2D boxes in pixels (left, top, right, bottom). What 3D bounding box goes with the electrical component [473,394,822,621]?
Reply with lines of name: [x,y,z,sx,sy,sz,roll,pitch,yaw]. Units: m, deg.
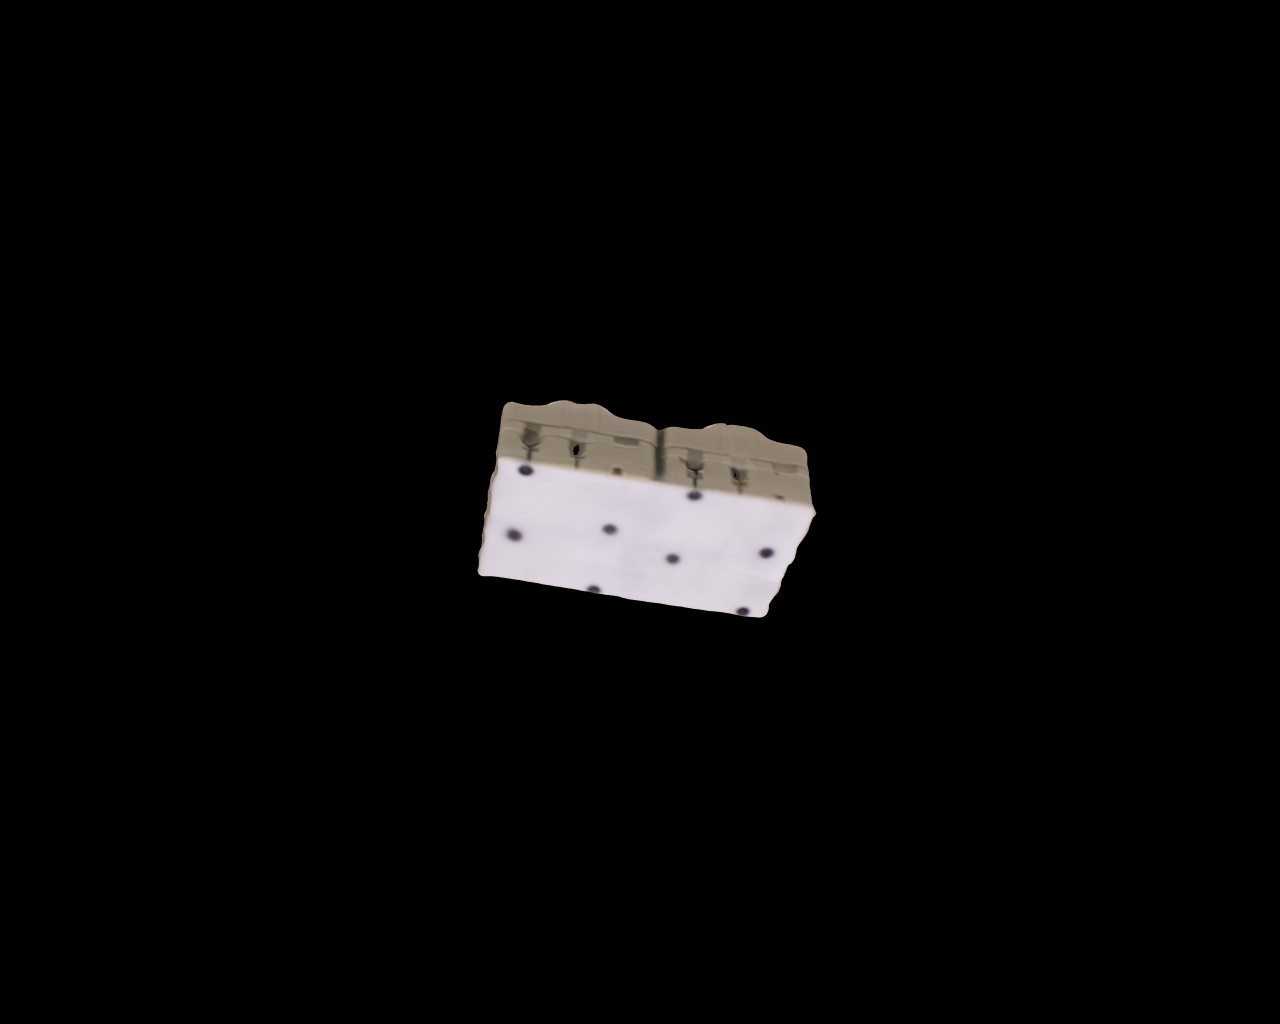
electrical component: [0.001,-0.003,0.650,0.186,0.060,0.105,9,-46,-8]
